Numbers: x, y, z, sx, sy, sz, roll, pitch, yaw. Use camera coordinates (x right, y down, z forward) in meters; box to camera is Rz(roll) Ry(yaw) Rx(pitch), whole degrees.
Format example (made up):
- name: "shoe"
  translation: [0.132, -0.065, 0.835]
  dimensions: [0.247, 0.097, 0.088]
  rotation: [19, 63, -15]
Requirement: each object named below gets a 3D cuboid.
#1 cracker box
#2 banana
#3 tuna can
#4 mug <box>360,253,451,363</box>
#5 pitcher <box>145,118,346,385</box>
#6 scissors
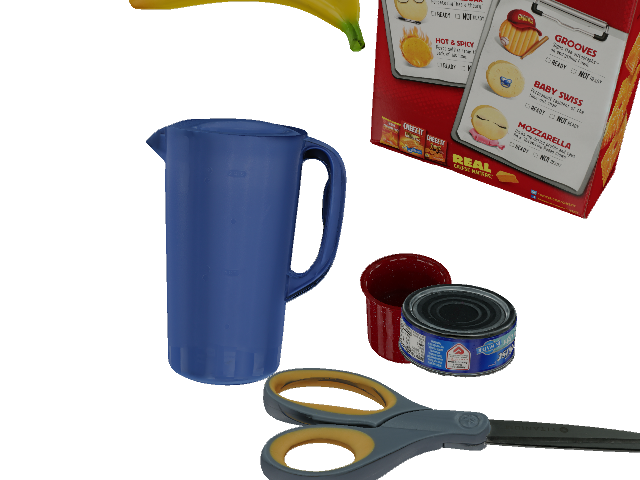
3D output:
- name: "cracker box"
  translation: [0.122, -0.136, 0.679]
  dimensions: [0.164, 0.214, 0.072]
  rotation: [22, 46, 21]
- name: "banana"
  translation: [-0.051, -0.194, 0.825]
  dimensions: [0.198, 0.069, 0.037]
  rotation: [13, -39, 16]
- name: "tuna can"
  translation: [0.101, 0.064, 0.784]
  dimensions: [0.086, 0.034, 0.086]
  rotation: [1, 24, 0]
- name: "mug"
  translation: [0.095, 0.079, 1.102]
  dimensions: [0.093, 0.081, 0.117]
  rotation: [-22, 40, -23]
- name: "pitcher"
  translation: [-0.075, 0.008, 1.005]
  dimensions: [0.144, 0.243, 0.149]
  rotation: [-7, 16, -40]
- name: "scissors"
  translation: [0.059, 0.101, 0.513]
  dimensions: [0.202, 0.016, 0.096]
  rotation: [10, 31, 20]
